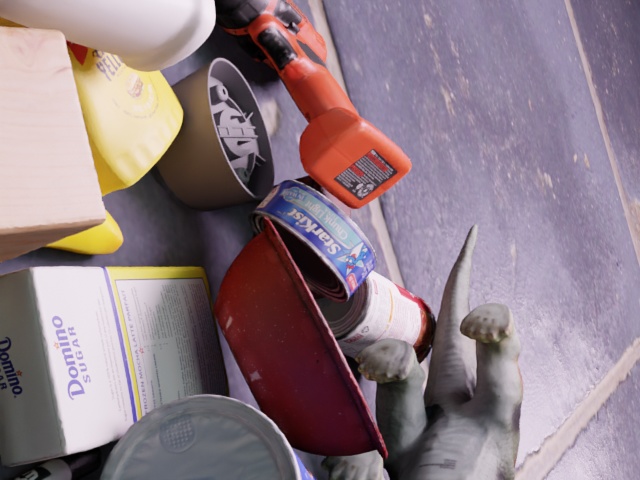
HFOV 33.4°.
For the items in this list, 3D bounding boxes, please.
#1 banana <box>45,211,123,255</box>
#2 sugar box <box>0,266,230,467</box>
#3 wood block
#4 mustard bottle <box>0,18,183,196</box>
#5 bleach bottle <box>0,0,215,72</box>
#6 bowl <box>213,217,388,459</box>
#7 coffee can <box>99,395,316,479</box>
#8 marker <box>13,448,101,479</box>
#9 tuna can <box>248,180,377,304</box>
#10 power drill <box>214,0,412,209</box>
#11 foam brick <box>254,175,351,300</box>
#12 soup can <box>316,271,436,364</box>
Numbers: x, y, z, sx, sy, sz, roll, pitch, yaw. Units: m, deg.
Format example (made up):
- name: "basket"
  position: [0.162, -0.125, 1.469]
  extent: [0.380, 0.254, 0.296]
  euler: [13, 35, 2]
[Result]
- name: "banana"
  position: [-0.172, 0.002, 0.555]
  extent: [0.197, 0.037, 0.070]
  euler: [-33, 134, -55]
- name: "sugar box"
  position: [-0.113, 0.063, 0.586]
  extent: [0.176, 0.048, 0.093]
  euler: [4, 73, -66]
- name: "wood block"
  position: [-0.198, -0.031, 0.413]
  extent: [0.205, 0.090, 0.091]
  euler: [-9, 84, -53]
- name: "mustard bottle"
  position: [-0.155, -0.124, 0.610]
  extent: [0.191, 0.058, 0.096]
  euler: [58, 34, -26]
- name: "bleach bottle"
  position: [-0.157, -0.148, 0.493]
  extent: [0.250, 0.068, 0.102]
  euler: [2, 67, -57]
- name: "bowl"
  position: [-0.020, 0.069, 0.640]
  extent: [0.162, 0.055, 0.162]
  euler: [63, -5, 9]
- name: "coffee can"
  position: [-0.048, 0.152, 0.573]
  extent: [0.140, 0.103, 0.103]
  euler: [68, 21, -63]
- name: "marker"
  position: [-0.153, 0.130, 0.540]
  extent: [0.120, 0.020, 0.020]
  euler: [-24, 97, -59]
- name: "tuna can"
  position: [-0.005, 0.001, 0.701]
  extent: [0.033, 0.086, 0.086]
  euler: [-48, 124, -16]
- name: "power drill"
  position: [-0.018, -0.121, 0.759]
  extent: [0.184, 0.057, 0.188]
  euler: [30, 27, -58]
- name: "foam brick"
  position: [-0.013, 0.001, 0.791]
  extent: [0.053, 0.051, 0.078]
  euler: [42, 44, -43]
- name: "soup can"
  position: [0.037, 0.060, 0.831]
  extent: [0.102, 0.069, 0.068]
  euler: [30, 53, -49]
